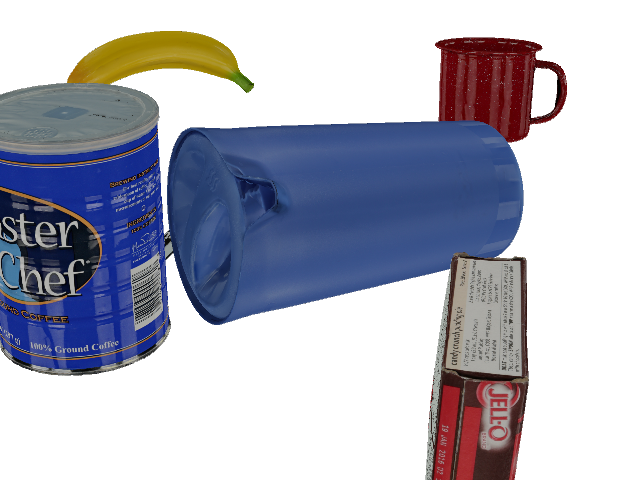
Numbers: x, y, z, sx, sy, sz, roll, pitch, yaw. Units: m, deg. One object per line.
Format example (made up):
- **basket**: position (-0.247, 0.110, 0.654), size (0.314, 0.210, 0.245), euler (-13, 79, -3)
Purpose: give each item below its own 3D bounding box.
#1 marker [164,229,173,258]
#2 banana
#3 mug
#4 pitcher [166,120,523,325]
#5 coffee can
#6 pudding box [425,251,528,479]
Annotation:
- **marker**: position (-0.141, 0.007, 0.961), size (0.020, 0.020, 0.121), euler (0, 28, 26)
- **banana**: position (-0.162, -0.179, 1.061), size (0.197, 0.070, 0.037), euler (-7, -39, -30)
- **mug**: position (0.159, -0.133, 0.946), size (0.117, 0.081, 0.093), euler (5, 19, 13)
- **pitcher**: position (0.016, -0.022, 0.774), size (0.242, 0.145, 0.149), euler (-8, 35, -27)
- **coffee can**: position (-0.141, -0.009, 0.614), size (0.103, 0.140, 0.103), euler (0, 25, 0)
- **pudding box**: position (0.069, 0.068, 0.471), size (0.039, 0.090, 0.113), euler (6, 26, 5)
